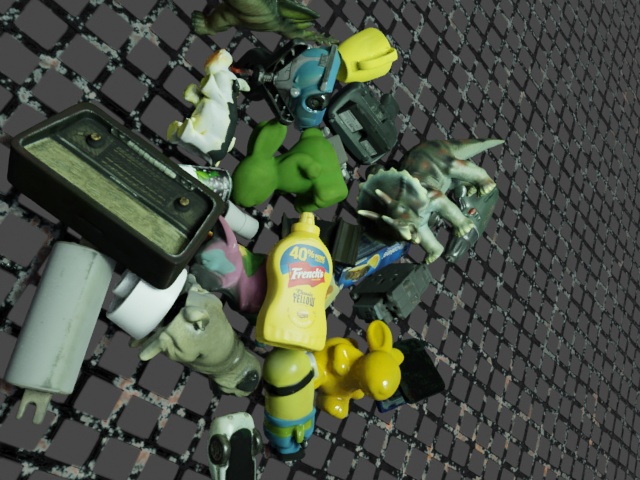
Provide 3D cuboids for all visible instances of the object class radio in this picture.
[{"bbox_3d":[-0.239,-0.057,0.652,0.229,0.073,0.131,38,44,-6],"label":"radio"}]

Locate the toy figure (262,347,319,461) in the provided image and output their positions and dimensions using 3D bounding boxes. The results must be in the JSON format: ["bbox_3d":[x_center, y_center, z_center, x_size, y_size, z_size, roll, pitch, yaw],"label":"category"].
[{"bbox_3d":[-0.047,0.246,0.809,0.089,0.082,0.180,-23,121,-68],"label":"toy figure"}]

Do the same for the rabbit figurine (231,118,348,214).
[{"bbox_3d":[-0.060,-0.109,0.839,0.170,0.121,0.159,-15,102,-24],"label":"rabbit figurine"}]

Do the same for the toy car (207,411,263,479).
[{"bbox_3d":[-0.125,0.352,0.775,0.073,0.056,0.201,4,84,-45],"label":"toy car"}]

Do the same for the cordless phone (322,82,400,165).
[{"bbox_3d":[0.095,-0.245,1.012,0.146,0.089,0.184,48,48,-24],"label":"cordless phone"}]

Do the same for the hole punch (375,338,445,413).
[{"bbox_3d":[0.150,0.251,0.997,0.142,0.092,0.116,-6,61,-36],"label":"hole punch"}]

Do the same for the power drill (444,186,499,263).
[{"bbox_3d":[0.296,-0.091,1.143,0.232,0.086,0.207,-42,107,-35],"label":"power drill"}]

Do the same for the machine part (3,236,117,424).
[{"bbox_3d":[-0.308,0.091,0.641,0.079,0.079,0.243,23,71,-35],"label":"machine part"}]

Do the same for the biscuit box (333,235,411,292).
[{"bbox_3d":[0.084,0.021,0.959,0.203,0.063,0.059,-24,143,-37],"label":"biscuit box"}]

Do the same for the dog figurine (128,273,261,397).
[{"bbox_3d":[-0.134,0.146,0.720,0.190,0.172,0.121,38,74,-22],"label":"dog figurine"}]

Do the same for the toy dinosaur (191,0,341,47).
[{"bbox_3d":[-0.097,-0.357,0.782,0.471,0.199,0.105,-14,108,-71],"label":"toy dinosaur"}]

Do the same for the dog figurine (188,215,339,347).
[{"bbox_3d":[-0.092,0.044,0.802,0.191,0.108,0.219,-44,109,-32],"label":"dog figurine"}]

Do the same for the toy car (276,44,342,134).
[{"bbox_3d":[-0.030,-0.248,0.870,0.103,0.161,0.109,19,67,-6],"label":"toy car"}]

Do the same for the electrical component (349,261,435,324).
[{"bbox_3d":[0.122,0.095,0.960,0.134,0.115,0.058,-39,107,-36],"label":"electrical component"}]

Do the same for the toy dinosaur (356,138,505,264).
[{"bbox_3d":[0.194,-0.105,0.953,0.192,0.131,0.405,40,52,-7],"label":"toy dinosaur"}]

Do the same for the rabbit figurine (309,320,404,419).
[{"bbox_3d":[0.070,0.214,0.870,0.162,0.173,0.121,-34,103,-31],"label":"rabbit figurine"}]

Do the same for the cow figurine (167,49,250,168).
[{"bbox_3d":[-0.152,-0.197,0.802,0.098,0.068,0.167,33,69,-37],"label":"cow figurine"}]

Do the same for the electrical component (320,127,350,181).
[{"bbox_3d":[0.017,-0.148,0.946,0.078,0.045,0.102,-23,100,-37],"label":"electrical component"}]

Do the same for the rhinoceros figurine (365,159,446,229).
[{"bbox_3d":[0.164,-0.092,1.046,0.190,0.073,0.112,35,72,-31],"label":"rhinoceros figurine"}]

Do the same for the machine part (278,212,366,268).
[{"bbox_3d":[-0.002,-0.003,0.869,0.039,0.139,0.084,39,66,-80],"label":"machine part"}]
